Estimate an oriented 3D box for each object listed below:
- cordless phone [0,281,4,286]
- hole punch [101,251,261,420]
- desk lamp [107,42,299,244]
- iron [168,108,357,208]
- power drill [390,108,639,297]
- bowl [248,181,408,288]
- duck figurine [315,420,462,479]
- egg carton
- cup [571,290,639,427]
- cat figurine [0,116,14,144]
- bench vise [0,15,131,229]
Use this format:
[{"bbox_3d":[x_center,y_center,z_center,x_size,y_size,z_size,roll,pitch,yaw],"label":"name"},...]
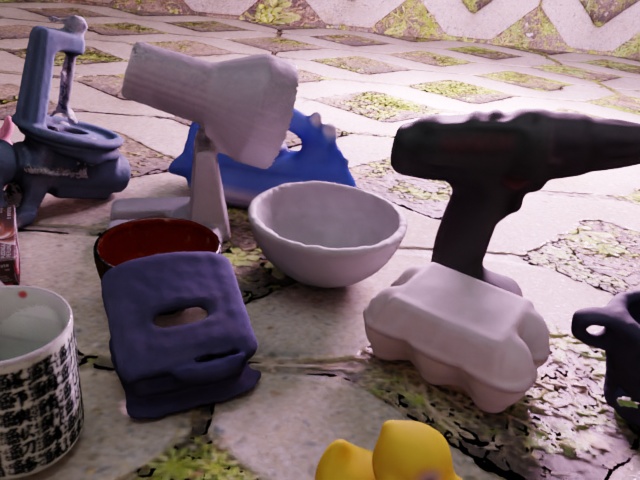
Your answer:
[{"bbox_3d":[-0.280,0.027,0.385,0.094,0.185,0.147,6,28,0],"label":"cordless phone"},{"bbox_3d":[-0.106,0.069,0.443,0.109,0.091,0.100,-9,32,-26],"label":"hole punch"},{"bbox_3d":[-0.131,-0.102,0.625,0.203,0.214,0.117,-2,29,-15],"label":"desk lamp"},{"bbox_3d":[-0.061,-0.122,0.753,0.258,0.141,0.118,9,28,6],"label":"iron"},{"bbox_3d":[0.177,-0.031,0.563,0.229,0.208,0.076,14,29,14],"label":"power drill"},{"bbox_3d":[0.006,0.002,0.607,0.167,0.075,0.167,5,28,-2],"label":"bowl"},{"bbox_3d":[0.046,0.143,0.341,0.104,0.086,0.078,23,32,29],"label":"duck figurine"},{"bbox_3d":[0.117,0.079,0.493,0.150,0.069,0.107,22,32,27],"label":"egg carton"},{"bbox_3d":[0.252,0.099,0.456,0.117,0.095,0.091,8,28,4],"label":"cup"},{"bbox_3d":[-0.447,-0.133,0.721,0.128,0.118,0.067,1,29,-10],"label":"cat figurine"},{"bbox_3d":[-0.307,-0.129,0.633,0.121,0.220,0.208,17,30,19],"label":"bench vise"}]
